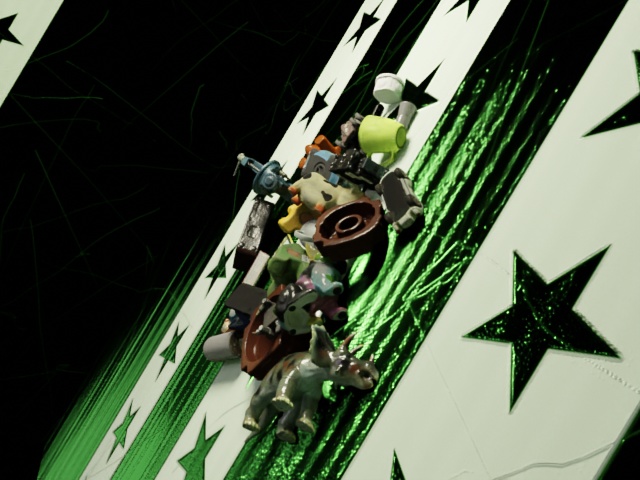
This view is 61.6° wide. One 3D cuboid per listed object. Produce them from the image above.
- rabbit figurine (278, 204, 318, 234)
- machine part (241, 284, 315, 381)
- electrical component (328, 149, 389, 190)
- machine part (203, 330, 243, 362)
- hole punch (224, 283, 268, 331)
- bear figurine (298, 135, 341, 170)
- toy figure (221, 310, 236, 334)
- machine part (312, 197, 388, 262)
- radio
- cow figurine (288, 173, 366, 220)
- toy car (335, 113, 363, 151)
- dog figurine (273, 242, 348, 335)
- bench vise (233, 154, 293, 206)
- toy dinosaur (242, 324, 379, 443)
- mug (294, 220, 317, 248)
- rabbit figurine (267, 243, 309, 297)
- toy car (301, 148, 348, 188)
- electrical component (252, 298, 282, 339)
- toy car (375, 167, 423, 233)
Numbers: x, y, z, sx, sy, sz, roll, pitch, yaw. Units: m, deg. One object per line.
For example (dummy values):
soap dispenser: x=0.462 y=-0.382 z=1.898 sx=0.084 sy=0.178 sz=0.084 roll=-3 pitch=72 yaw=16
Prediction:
rabbit figurine: x=-0.038 y=-0.071 z=1.474 sx=0.173 sy=0.122 sz=0.162 roll=-161 pitch=94 yaw=-85
machine part: x=-0.098 y=0.223 z=1.278 sx=0.201 sy=0.087 sz=0.202 roll=-46 pitch=29 yaw=28
electrical component: x=0.101 y=-0.169 z=1.309 sx=0.134 sy=0.115 sz=0.058 roll=12 pitch=77 yaw=65
machine part: x=-0.260 y=0.298 z=1.510 sx=0.243 sy=0.079 sz=0.079 roll=-25 pitch=41 yaw=51
hole punch: x=-0.186 y=0.191 z=1.454 sx=0.142 sy=0.116 sz=0.092 roll=-47 pitch=-33 yaw=-53
bear figurine: x=-0.006 y=-0.254 z=1.606 sx=0.120 sy=0.132 sz=0.196 roll=-50 pitch=31 yaw=10
toy figure: x=-0.252 y=0.239 z=1.595 sx=0.154 sy=0.058 sz=0.064 roll=-58 pitch=3 yaw=7
machine part: x=0.069 y=-0.024 z=1.196 sx=0.179 sy=0.056 sz=0.179 roll=-21 pitch=30 yaw=13
radio: x=-0.216 y=-0.018 z=1.750 sx=0.131 sy=0.073 sz=0.229 roll=113 pitch=173 yaw=-59
cow figurine: x=0.030 y=-0.105 z=1.332 sx=0.195 sy=0.085 sz=0.127 roll=34 pitch=74 yaw=29
toy car: x=0.084 y=-0.308 z=1.514 sx=0.089 sy=0.053 sz=0.202 roll=-53 pitch=2 yaw=21
dog figurine: x=-0.021 y=0.095 z=1.204 sx=0.192 sy=0.108 sz=0.219 roll=-19 pitch=31 yaw=-3
bench vise: x=-0.154 y=-0.194 z=1.672 sx=0.128 sy=0.241 sz=0.223 roll=-59 pitch=-19 yaw=16
toy dinosaur: x=-0.054 y=0.292 z=1.088 sx=0.405 sy=0.131 sz=0.192 roll=-37 pitch=20 yaw=49
mug: x=-0.003 y=-0.004 z=1.337 sx=0.107 sy=0.109 sz=0.080 roll=26 pitch=99 yaw=56
rabbit figurine: x=-0.098 y=0.097 z=1.393 sx=0.159 sy=0.121 sz=0.170 roll=-110 pitch=39 yaw=-61
toy car: x=0.028 y=-0.179 z=1.450 sx=0.162 sy=0.103 sz=0.109 roll=37 pitch=109 yaw=46
electrical component: x=-0.111 y=0.174 z=1.198 sx=0.078 sy=0.045 sz=0.102 roll=-42 pitch=29 yaw=39
toy car: x=0.171 y=-0.089 z=1.156 sx=0.073 sy=0.056 sz=0.202 roll=-42 pitch=30 yaw=22
